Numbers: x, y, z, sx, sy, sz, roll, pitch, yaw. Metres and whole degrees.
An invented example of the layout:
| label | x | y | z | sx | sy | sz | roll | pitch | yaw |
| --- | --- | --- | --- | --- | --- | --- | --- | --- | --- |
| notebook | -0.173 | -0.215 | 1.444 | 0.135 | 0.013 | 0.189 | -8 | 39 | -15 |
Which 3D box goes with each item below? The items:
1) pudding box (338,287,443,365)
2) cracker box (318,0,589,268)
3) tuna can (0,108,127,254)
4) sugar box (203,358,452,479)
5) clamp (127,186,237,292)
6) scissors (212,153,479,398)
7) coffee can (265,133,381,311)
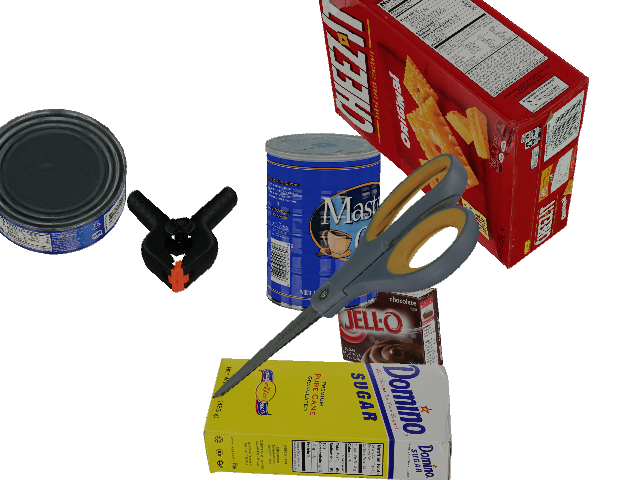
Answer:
| label | x | y | z | sx | sy | sz | roll | pitch | yaw |
| --- | --- | --- | --- | --- | --- | --- | --- | --- | --- |
| pudding box | 0.071 | 0.088 | 1.117 | 0.114 | 0.090 | 0.039 | 7 | 24 | 37 |
| cracker box | 0.090 | -0.104 | 0.784 | 0.072 | 0.214 | 0.164 | -35 | -31 | -17 |
| tuna can | -0.160 | -0.035 | 0.643 | 0.086 | 0.086 | 0.034 | 0 | -30 | -10 |
| sugar box | 0.008 | 0.131 | 0.792 | 0.176 | 0.048 | 0.093 | -1 | 30 | 5 |
| clamp | -0.138 | -0.009 | 1.130 | 0.120 | 0.039 | 0.171 | -12 | 38 | -7 |
| scissors | 0.017 | 0.035 | 0.598 | 0.016 | 0.202 | 0.096 | 39 | 4 | -28 |
| coffee can | 0.002 | -0.018 | 0.952 | 0.103 | 0.140 | 0.103 | 0 | 15 | 0 |
